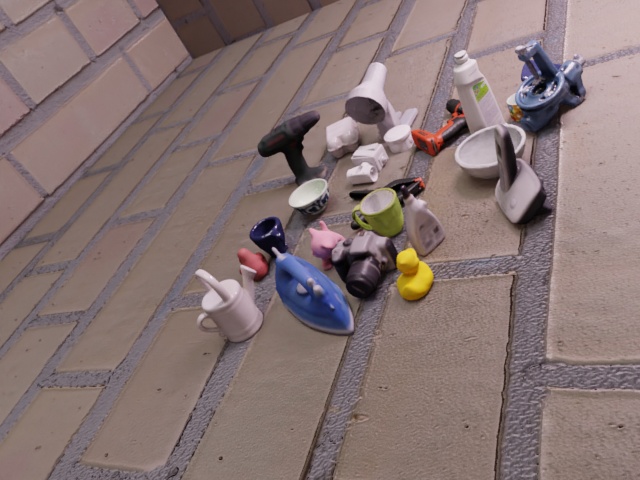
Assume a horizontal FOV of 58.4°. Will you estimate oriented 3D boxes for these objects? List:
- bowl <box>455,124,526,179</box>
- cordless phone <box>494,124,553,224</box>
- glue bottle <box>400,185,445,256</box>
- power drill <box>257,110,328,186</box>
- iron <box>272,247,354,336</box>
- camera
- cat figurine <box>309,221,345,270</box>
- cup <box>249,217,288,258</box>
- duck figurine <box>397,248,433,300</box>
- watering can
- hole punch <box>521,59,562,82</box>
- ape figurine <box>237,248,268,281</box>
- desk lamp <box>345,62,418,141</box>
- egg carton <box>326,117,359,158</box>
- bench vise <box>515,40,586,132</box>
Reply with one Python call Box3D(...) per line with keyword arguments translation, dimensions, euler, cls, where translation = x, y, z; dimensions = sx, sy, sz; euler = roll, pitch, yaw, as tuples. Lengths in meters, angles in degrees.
Box3D(translation=(0.409, -0.196, 1.354), dimensions=(0.167, 0.075, 0.167), euler=(-21, 34, 16), cls="bowl")
Box3D(translation=(0.399, -0.137, 1.180), dimensions=(0.094, 0.185, 0.147), euler=(-26, 33, 9), cls="cordless phone")
Box3D(translation=(0.209, -0.050, 1.231), dimensions=(0.078, 0.173, 0.037), euler=(-41, 34, -14), cls="glue bottle")
Box3D(translation=(-0.062, -0.269, 1.714), dimensions=(0.229, 0.209, 0.075), euler=(-14, 36, 25), cls="power drill")
Box3D(translation=(-0.023, 0.103, 1.246), dimensions=(0.119, 0.142, 0.257), euler=(-40, 33, -13), cls="iron")
Box3D(translation=(0.085, 0.055, 1.260), dimensions=(0.142, 0.101, 0.137), euler=(-8, 39, 32), cls="camera")
Box3D(translation=(0.013, 0.005, 1.370), dimensions=(0.067, 0.118, 0.127), euler=(-21, 34, 16), cls="cat figurine")
Box3D(translation=(-0.118, 0.002, 1.502), dimensions=(0.092, 0.095, 0.117), euler=(-45, 35, -20), cls="cup")
Box3D(translation=(0.185, 0.064, 1.179), dimensions=(0.077, 0.086, 0.104), euler=(-11, 38, 29), cls="duck figurine")
Box3D(translation=(-0.216, 0.132, 1.317), dimensions=(0.100, 0.194, 0.173), euler=(-3, 43, 37), cls="watering can")
Box3D(translation=(0.586, -0.426, 1.501), dimensions=(0.100, 0.091, 0.109), euler=(-5, 41, 35), cls="hole punch")
Box3D(translation=(-0.180, 0.057, 1.483), dimensions=(0.078, 0.092, 0.076), euler=(-36, 33, -6), cls="ape figurine")
Box3D(translation=(0.177, -0.397, 1.684), dimensions=(0.117, 0.214, 0.203), euler=(-3, 42, 37), cls="desk lamp")
Box3D(translation=(0.072, -0.326, 1.809), dimensions=(0.107, 0.070, 0.150), euler=(-23, 34, 14), cls="egg carton")
Box3D(translation=(0.542, -0.401, 1.384), dimensions=(0.121, 0.220, 0.208), euler=(13, 53, 48), cls="bench vise")
